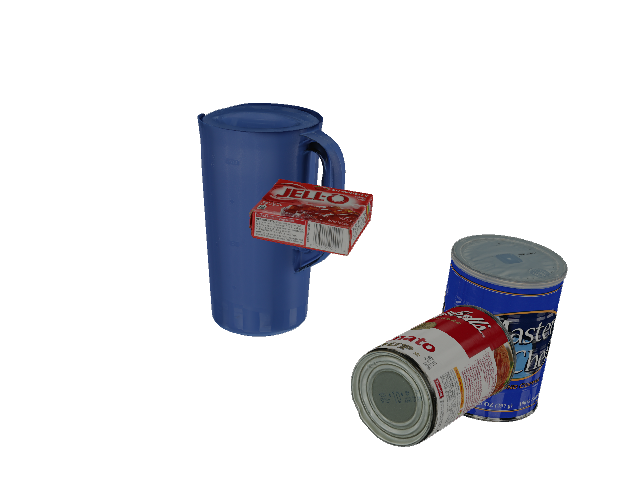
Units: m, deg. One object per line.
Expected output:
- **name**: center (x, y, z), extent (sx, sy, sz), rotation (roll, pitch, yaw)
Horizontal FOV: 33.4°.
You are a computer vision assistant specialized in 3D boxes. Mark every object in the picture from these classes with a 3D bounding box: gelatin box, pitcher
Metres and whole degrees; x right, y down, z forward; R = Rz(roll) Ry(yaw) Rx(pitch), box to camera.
- **gelatin box**: center (-0.007, -0.022, 0.912), extent (0.089, 0.030, 0.073), rotation (11, 27, 14)
- **pitcher**: center (-0.057, -0.021, 1.158), extent (0.145, 0.243, 0.149), rotation (-2, 20, -9)

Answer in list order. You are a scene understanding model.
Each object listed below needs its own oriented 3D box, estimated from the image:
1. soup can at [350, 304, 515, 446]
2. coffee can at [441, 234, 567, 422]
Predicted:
- **soup can**: center (0.076, 0.089, 0.714), extent (0.069, 0.068, 0.102), rotation (0, 13, 41)
- **coffee can**: center (0.160, 0.078, 0.971), extent (0.103, 0.140, 0.103), rotation (6, 23, -3)
